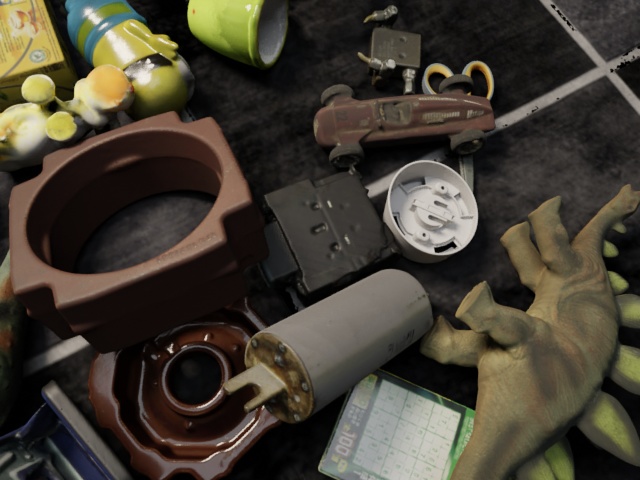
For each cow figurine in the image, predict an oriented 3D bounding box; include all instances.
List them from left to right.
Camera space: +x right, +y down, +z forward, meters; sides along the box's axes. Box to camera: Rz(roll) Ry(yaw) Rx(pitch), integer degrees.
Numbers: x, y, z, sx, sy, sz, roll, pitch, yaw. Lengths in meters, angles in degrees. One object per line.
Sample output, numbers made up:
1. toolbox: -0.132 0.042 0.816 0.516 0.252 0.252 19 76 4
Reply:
1. cow figurine: -0.262 -0.117 0.540 0.167 0.098 0.068 -20 88 -8

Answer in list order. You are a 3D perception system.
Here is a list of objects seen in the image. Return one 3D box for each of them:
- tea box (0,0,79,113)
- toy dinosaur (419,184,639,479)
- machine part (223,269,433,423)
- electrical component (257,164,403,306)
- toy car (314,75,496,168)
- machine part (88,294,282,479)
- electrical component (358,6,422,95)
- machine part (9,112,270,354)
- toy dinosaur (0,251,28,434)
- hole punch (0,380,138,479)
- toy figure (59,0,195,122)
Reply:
1. tea box: -0.339 -0.227 0.591 0.098 0.068 0.169 -20 74 -12
2. toy dinosaur: 0.200 0.120 0.490 0.199 0.105 0.471 40 70 9
3. machine part: 0.023 0.084 0.465 0.243 0.079 0.079 -20 70 -44
4. electrical component: -0.001 -0.002 0.544 0.134 0.058 0.115 -23 71 -14
5. toy car: 0.094 -0.135 0.596 0.202 0.053 0.089 -5 69 1
6. machine part: -0.111 0.126 0.486 0.179 0.056 0.179 1 69 -4
7. electrical component: 0.084 -0.226 0.642 0.078 0.045 0.102 12 69 1
8. machine part: -0.160 -0.014 0.484 0.201 0.087 0.201 -22 50 -10
9. toy dinosaur: -0.331 0.147 0.431 0.192 0.131 0.405 42 66 -3
10. hole punch: -0.205 0.185 0.422 0.142 0.115 0.092 43 65 8
11. toy figure: -0.215 -0.202 0.588 0.180 0.082 0.089 43 88 4
